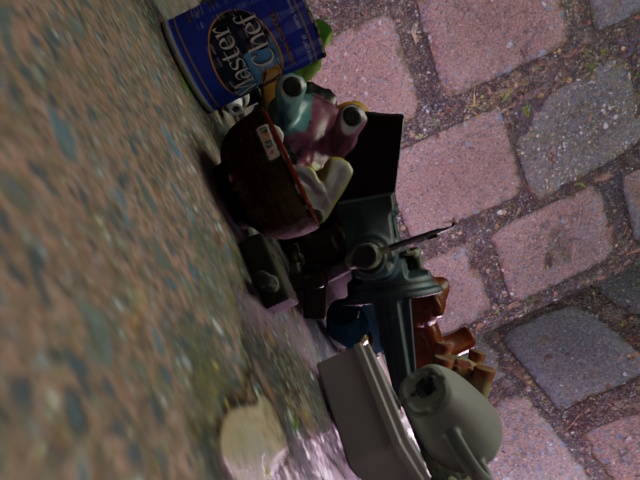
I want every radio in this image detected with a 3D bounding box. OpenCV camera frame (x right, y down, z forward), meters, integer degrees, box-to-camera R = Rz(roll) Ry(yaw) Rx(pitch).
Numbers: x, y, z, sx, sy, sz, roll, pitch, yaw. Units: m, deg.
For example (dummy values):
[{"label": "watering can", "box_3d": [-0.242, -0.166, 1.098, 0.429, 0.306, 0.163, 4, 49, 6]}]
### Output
[{"label": "radio", "box_3d": [0.075, -0.086, 0.757, 0.229, 0.073, 0.131, 59, 38, -81]}]

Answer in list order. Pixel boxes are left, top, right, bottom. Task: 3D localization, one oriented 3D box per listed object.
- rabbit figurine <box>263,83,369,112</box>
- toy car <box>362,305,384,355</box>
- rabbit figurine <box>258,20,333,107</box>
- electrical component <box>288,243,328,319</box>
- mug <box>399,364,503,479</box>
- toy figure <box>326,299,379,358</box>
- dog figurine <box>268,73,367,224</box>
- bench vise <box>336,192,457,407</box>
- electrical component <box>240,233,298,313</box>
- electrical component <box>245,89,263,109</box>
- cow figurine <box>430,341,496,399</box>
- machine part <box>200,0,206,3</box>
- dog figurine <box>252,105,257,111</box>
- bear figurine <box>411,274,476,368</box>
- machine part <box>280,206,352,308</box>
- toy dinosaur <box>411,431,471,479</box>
[{"label": "rabbit figurine", "box_3d": [0.001, -0.176, 0.849, 0.121, 0.173, 0.162, 99, -22, -56]}, {"label": "toy car", "box_3d": [0.070, 0.114, 0.904, 0.109, 0.103, 0.161, -95, 176, -83]}, {"label": "rabbit figurine", "box_3d": [-0.059, -0.291, 0.942, 0.170, 0.121, 0.159, 152, -59, -64]}, {"label": "electrical component", "box_3d": [-0.013, 0.046, 0.604, 0.102, 0.045, 0.078, -84, 178, -80]}, {"label": "mug", "box_3d": [0.123, 0.176, 0.515, 0.107, 0.081, 0.110, 48, 18, -35]}, {"label": "toy figure", "box_3d": [0.043, 0.133, 0.752, 0.154, 0.058, 0.064, 70, 4, -55]}, {"label": "dog figurine", "box_3d": [-0.026, -0.107, 0.651, 0.219, 0.108, 0.191, -155, -96, -81]}, {"label": "bench vise", "box_3d": [0.081, 0.072, 0.606, 0.223, 0.129, 0.240, 47, 35, -85]}, {"label": "electrical component", "box_3d": [-0.042, 0.025, 0.431, 0.094, 0.021, 0.063, 52, 13, -75]}, {"label": "electrical component", "box_3d": [-0.139, -0.263, 0.775, 0.115, 0.058, 0.134, 52, 13, -87]}, {"label": "cow figurine", "box_3d": [0.166, 0.198, 0.683, 0.195, 0.086, 0.127, 16, 89, -79]}, {"label": "machine part", "box_3d": [-0.158, -0.346, 0.913, 0.079, 0.079, 0.243, 62, 5, -52]}, {"label": "dog figurine", "box_3d": [-0.068, -0.157, 1.029, 0.191, 0.172, 0.121, 34, 11, 11]}, {"label": "bear figurine", "box_3d": [0.157, 0.101, 0.785, 0.120, 0.132, 0.195, 40, -33, 37]}, {"label": "machine part", "box_3d": [-0.002, -0.002, 0.785, 0.200, 0.087, 0.202, 62, 5, -52]}, {"label": "toy dinosaur", "box_3d": [0.145, 0.305, 0.647, 0.192, 0.131, 0.405, 65, -4, -17]}]
